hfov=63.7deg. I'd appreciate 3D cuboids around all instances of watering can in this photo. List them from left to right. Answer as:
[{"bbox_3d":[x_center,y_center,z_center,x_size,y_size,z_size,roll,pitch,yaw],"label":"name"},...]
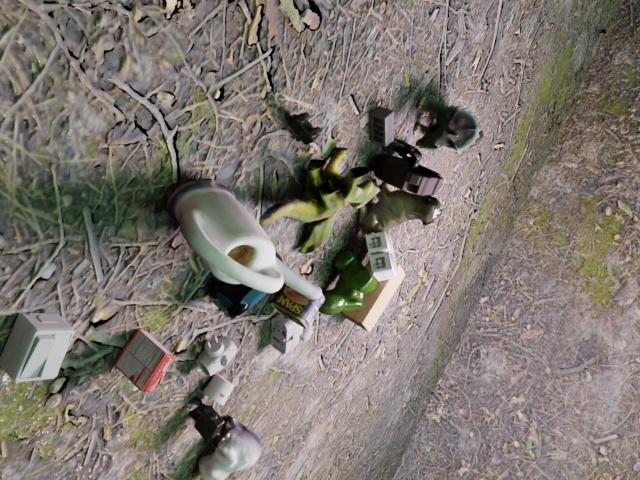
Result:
[{"bbox_3d":[-0.130,0.011,0.887,0.103,0.228,0.344,-46,151,8],"label":"watering can"}]

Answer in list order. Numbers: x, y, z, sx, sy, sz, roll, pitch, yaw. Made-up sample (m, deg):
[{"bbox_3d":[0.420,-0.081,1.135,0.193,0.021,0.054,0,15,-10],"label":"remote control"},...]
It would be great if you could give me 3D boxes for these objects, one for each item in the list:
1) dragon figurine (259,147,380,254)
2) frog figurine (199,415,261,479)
[{"bbox_3d":[0.003,-0.058,1.150,0.416,0.123,0.237,-35,146,-37],"label":"dragon figurine"},{"bbox_3d":[-0.218,0.522,1.223,0.162,0.123,0.134,-58,169,-30],"label":"frog figurine"}]
